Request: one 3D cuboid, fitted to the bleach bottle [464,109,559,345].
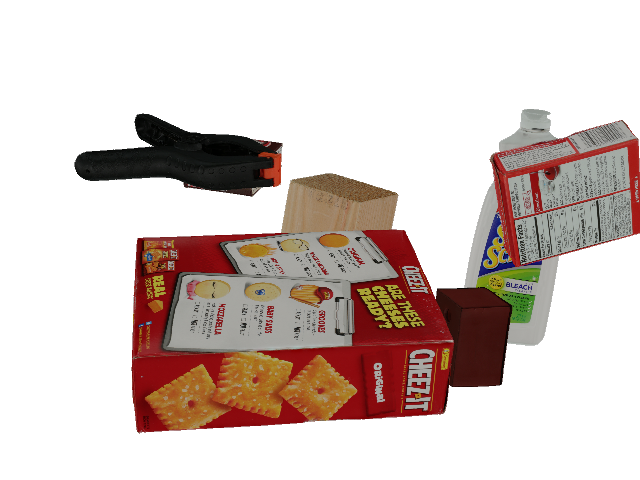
[{"bbox_3d":[0.209,-0.017,1.152,0.103,0.251,0.068,9,18,16],"label":"bleach bottle"}]

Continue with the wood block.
[{"bbox_3d":[0.008,0.040,1.160,0.090,0.206,0.090,19,18,27],"label":"wood block"}]

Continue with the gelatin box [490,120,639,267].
[{"bbox_3d":[0.158,-0.030,0.681,0.089,0.073,0.030,-15,35,1],"label":"gelatin box"}]

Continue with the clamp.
[{"bbox_3d":[-0.120,-0.069,0.912,0.172,0.039,0.120,12,35,26],"label":"clamp"}]

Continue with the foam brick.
[{"bbox_3d":[0.133,0.086,0.957,0.051,0.078,0.053,-2,18,-20],"label":"foam brick"}]

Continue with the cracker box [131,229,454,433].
[{"bbox_3d":[-0.028,0.061,0.777,0.213,0.072,0.164,-2,29,-8],"label":"cracker box"}]

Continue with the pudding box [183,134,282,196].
[{"bbox_3d":[-0.103,-0.091,1.269,0.090,0.039,0.113,8,25,13],"label":"pudding box"}]
